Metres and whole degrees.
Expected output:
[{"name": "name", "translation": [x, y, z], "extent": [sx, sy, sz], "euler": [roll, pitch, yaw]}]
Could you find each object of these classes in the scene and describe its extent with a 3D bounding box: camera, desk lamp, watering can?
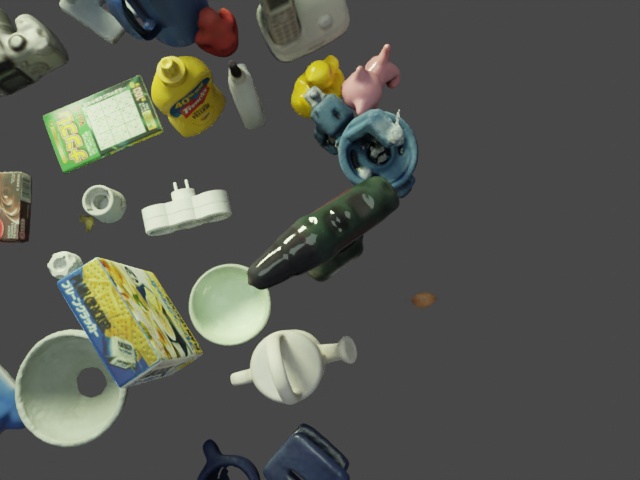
[{"name": "camera", "translation": [-0.517, -0.332, 0.937], "extent": [0.143, 0.101, 0.137], "euler": [-29, 81, -2]}, {"name": "desk lamp", "translation": [-0.404, -0.446, 0.894], "extent": [0.203, 0.213, 0.118], "euler": [35, 84, 7]}, {"name": "watering can", "translation": [-0.038, 0.171, 0.798], "extent": [0.173, 0.194, 0.101], "euler": [-37, 82, -3]}]

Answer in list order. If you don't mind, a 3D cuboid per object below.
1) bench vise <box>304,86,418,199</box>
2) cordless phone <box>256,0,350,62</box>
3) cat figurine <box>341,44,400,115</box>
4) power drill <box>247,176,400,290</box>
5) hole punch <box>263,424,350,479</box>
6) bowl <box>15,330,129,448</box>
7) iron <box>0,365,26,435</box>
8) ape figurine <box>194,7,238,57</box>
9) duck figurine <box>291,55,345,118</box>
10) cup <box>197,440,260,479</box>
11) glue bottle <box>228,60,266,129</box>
[{"name": "bench vise", "translation": [0.053, -0.147, 0.830], "extent": [0.207, 0.220, 0.121], "euler": [25, 83, 6]}, {"name": "cordless phone", "translation": [-0.030, -0.370, 0.884], "extent": [0.147, 0.185, 0.094], "euler": [-30, 81, -2]}, {"name": "cat figurine", "translation": [0.077, -0.247, 0.896], "extent": [0.067, 0.118, 0.128], "euler": [32, 84, 7]}, {"name": "power drill", "translation": [0.007, 0.003, 0.815], "extent": [0.229, 0.208, 0.075], "euler": [-37, 82, -4]}, {"name": "hole punch", "translation": [-0.019, 0.338, 0.824], "extent": [0.108, 0.091, 0.101], "euler": [39, 85, 7]}, {"name": "bowl", "translation": [-0.360, 0.219, 0.862], "extent": [0.167, 0.075, 0.167], "euler": [0, 81, 2]}, {"name": "iron", "translation": [-0.561, 0.215, 0.836], "extent": [0.258, 0.141, 0.119], "euler": [42, 85, 7]}, {"name": "ape figurine", "translation": [-0.172, -0.345, 0.932], "extent": [0.078, 0.092, 0.076], "euler": [-28, 81, -2]}, {"name": "duck figurine", "translation": [-0.005, -0.250, 0.915], "extent": [0.077, 0.086, 0.104], "euler": [41, 85, 7]}, {"name": "cup", "translation": [-0.131, 0.338, 0.826], "extent": [0.091, 0.095, 0.118], "euler": [-28, 81, -2]}, {"name": "glue bottle", "translation": [-0.117, -0.231, 0.872], "extent": [0.037, 0.173, 0.078], "euler": [-17, 81, 0]}]
